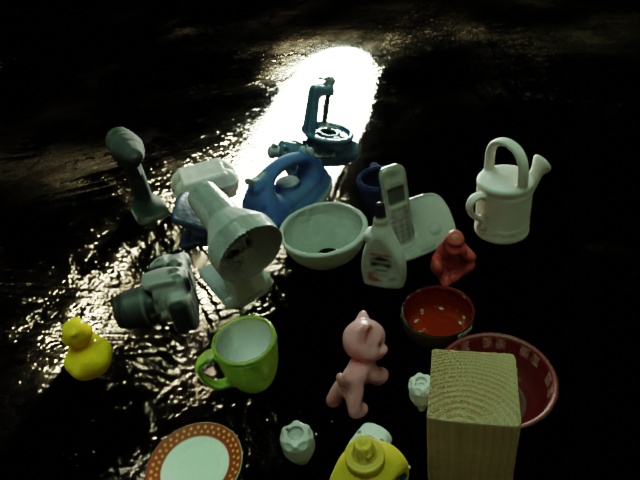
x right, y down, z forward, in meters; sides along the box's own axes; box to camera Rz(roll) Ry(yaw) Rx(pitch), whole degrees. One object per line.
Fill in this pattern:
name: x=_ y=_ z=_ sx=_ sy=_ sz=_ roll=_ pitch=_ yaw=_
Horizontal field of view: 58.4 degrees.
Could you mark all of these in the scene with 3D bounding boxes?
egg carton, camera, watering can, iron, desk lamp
egg carton: x=-0.260 y=-0.129 z=1.298 sx=0.150 sy=0.069 sz=0.107 roll=-19 pitch=39 yaw=-13
camera: x=-0.286 y=0.091 z=0.995 sx=0.137 sy=0.101 sz=0.143 roll=-14 pitch=38 yaw=-6
watering can: x=0.339 y=-0.100 z=1.039 sx=0.100 sy=0.194 sz=0.173 roll=23 pitch=48 yaw=34
iron: x=-0.063 y=-0.121 z=1.190 sx=0.118 sy=0.142 sz=0.259 roll=20 pitch=46 yaw=33
desk lamp: x=-0.151 y=0.014 z=0.974 sx=0.118 sy=0.214 sz=0.202 roll=-29 pitch=42 yaw=-24

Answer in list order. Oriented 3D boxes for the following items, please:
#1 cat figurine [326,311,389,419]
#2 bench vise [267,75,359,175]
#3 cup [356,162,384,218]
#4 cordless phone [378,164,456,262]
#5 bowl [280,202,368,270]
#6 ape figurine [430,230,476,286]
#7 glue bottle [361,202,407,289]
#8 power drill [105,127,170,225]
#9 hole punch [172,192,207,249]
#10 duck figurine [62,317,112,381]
cat figurine: x=0.055 y=0.167 z=0.815 sx=0.067 sy=0.118 sz=0.128 roll=14 pitch=43 yaw=27
bench vise: x=-0.013 y=-0.240 z=1.268 sx=0.208 sy=0.220 sz=0.121 roll=-32 pitch=43 yaw=-26
cup: x=0.119 y=-0.096 z=1.158 sx=0.091 sy=0.095 sz=0.117 roll=-10 pitch=38 yaw=-1
cordless phone: x=0.168 y=-0.061 z=1.030 sx=0.148 sy=0.185 sz=0.094 roll=-23 pitch=40 yaw=-18
bowl: x=0.010 y=0.004 z=1.069 sx=0.167 sy=0.075 sz=0.167 roll=-5 pitch=38 yaw=5
ape figurine: x=0.229 y=0.023 z=0.986 sx=0.077 sy=0.092 sz=0.076 roll=0 pitch=39 yaw=12
glue bottle: x=0.104 y=0.008 z=0.964 sx=0.078 sy=0.173 sz=0.037 roll=4 pitch=40 yaw=17
power drill: x=-0.393 y=-0.142 z=1.228 sx=0.076 sy=0.209 sz=0.228 roll=-25 pitch=40 yaw=-20
hole punch: x=-0.241 y=-0.046 z=1.171 sx=0.101 sy=0.091 sz=0.108 roll=-6 pitch=38 yaw=5
duck figurine: x=-0.386 y=0.169 z=0.927 sx=0.078 sy=0.086 sz=0.104 roll=-23 pitch=40 yaw=-17
